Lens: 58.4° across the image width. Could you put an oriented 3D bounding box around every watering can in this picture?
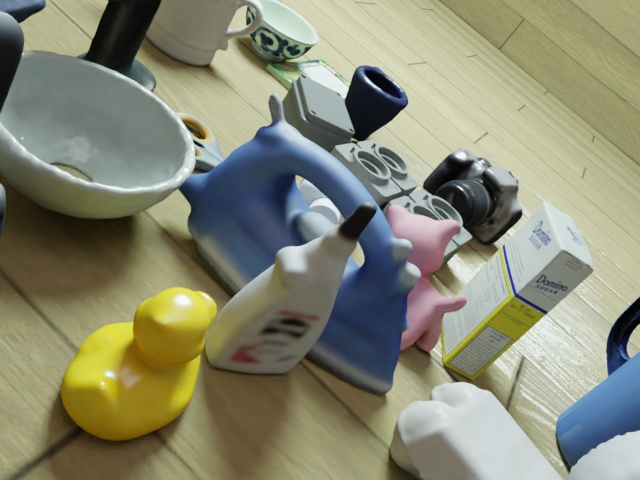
[{"bbox_3d":[-0.148,-0.330,0.713,0.173,0.194,0.100,13,39,-34],"label":"watering can"}]

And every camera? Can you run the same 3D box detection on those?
[{"bbox_3d":[0.218,-0.072,0.840,0.137,0.100,0.143,-7,53,-49],"label":"camera"}]

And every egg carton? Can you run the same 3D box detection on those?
[{"bbox_3d":[0.126,0.187,0.452,0.107,0.069,0.150,-11,57,-51],"label":"egg carton"}]

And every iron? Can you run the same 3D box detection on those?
[{"bbox_3d":[0.005,0.002,0.496,0.258,0.141,0.119,44,32,10],"label":"iron"}]

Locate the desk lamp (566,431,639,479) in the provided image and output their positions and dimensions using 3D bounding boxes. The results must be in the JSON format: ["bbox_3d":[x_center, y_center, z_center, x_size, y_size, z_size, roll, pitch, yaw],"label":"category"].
[{"bbox_3d":[0.167,0.231,0.302,0.118,0.213,0.203,34,32,-6],"label":"desk lamp"}]

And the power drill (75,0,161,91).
[{"bbox_3d":[-0.172,-0.245,0.568,0.076,0.208,0.230,33,32,-8],"label":"power drill"}]

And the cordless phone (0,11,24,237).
[{"bbox_3d":[-0.223,-0.034,0.274,0.094,0.185,0.148,41,32,4],"label":"cordless phone"}]

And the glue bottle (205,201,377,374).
[{"bbox_3d":[-0.014,0.034,0.407,0.078,0.173,0.037,11,41,-36],"label":"glue bottle"}]

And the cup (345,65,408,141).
[{"bbox_3d":[0.069,-0.207,0.867,0.092,0.095,0.117,24,35,-22],"label":"cup"}]

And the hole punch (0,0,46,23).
[{"bbox_3d":[-0.309,-0.206,0.494,0.108,0.091,0.101,47,33,13],"label":"hole punch"}]

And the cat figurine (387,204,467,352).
[{"bbox_3d":[0.100,0.030,0.578,0.067,0.117,0.127,6,44,-41],"label":"cat figurine"}]

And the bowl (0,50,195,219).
[{"bbox_3d":[-0.190,-0.071,0.457,0.168,0.074,0.167,26,34,-19],"label":"bowl"}]

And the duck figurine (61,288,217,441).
[{"bbox_3d":[-0.104,0.068,0.357,0.077,0.086,0.105,42,32,7],"label":"duck figurine"}]
